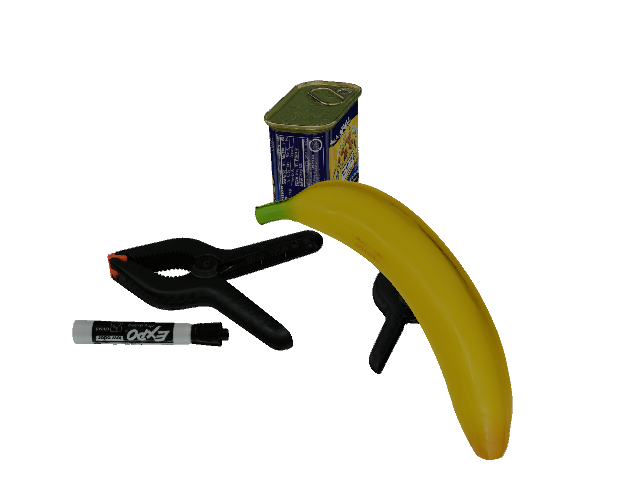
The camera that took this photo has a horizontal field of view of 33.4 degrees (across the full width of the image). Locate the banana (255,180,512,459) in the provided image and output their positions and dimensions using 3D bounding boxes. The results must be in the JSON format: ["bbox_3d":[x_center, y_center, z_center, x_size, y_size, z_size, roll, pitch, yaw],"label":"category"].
[{"bbox_3d":[0.052,0.031,0.600,0.070,0.198,0.037,-47,-10,28],"label":"banana"}]

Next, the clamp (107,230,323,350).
[{"bbox_3d":[-0.107,0.042,1.037,0.210,0.036,0.164,2,37,3],"label":"clamp"}]

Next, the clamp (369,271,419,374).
[{"bbox_3d":[0.112,0.078,1.180,0.120,0.171,0.039,5,-43,-5],"label":"clamp"}]

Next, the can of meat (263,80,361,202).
[{"bbox_3d":[-0.004,-0.072,0.857,0.057,0.084,0.102,7,29,18],"label":"can of meat"}]

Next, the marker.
[{"bbox_3d":[-0.132,0.072,0.834,0.121,0.020,0.020,1,0,3],"label":"marker"}]
